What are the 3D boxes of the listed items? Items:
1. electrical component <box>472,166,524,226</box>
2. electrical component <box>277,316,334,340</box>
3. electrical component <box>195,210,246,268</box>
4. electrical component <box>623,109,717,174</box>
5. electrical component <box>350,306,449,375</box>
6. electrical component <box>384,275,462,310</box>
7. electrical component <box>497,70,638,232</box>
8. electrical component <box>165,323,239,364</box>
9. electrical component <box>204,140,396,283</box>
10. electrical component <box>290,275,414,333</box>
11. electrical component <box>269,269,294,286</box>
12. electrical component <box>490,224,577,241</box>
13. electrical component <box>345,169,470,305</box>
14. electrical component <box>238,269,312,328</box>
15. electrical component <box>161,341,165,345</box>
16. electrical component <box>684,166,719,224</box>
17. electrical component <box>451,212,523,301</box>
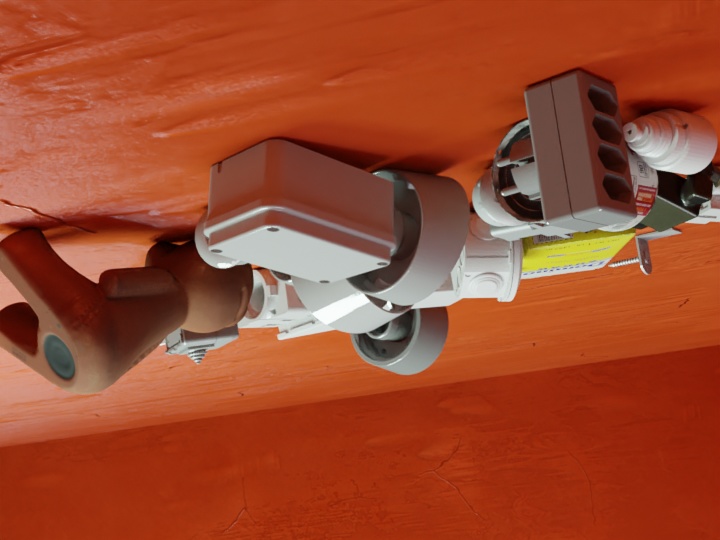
[{"bbox_3d":[0.104,-0.053,0.801,0.048,0.048,0.062,-5,176,-13],"label":"electrical component"},{"bbox_3d":[-0.034,0.036,1.141,0.100,0.048,0.100,-8,171,-42],"label":"electrical component"},{"bbox_3d":[-0.093,-0.025,0.823,0.048,0.048,0.062,-11,175,22],"label":"electrical component"},{"bbox_3d":[0.198,-0.085,0.700,0.078,0.040,0.040,3,166,-41],"label":"electrical component"},{"bbox_3d":[0.038,0.060,1.198,0.108,0.108,0.060,-15,161,36],"label":"electrical component"},{"bbox_3d":[0.060,0.008,1.078,0.100,0.048,0.100,-4,169,-16],"label":"electrical component"},{"bbox_3d":[0.115,-0.064,0.639,0.076,0.083,0.047,-15,167,38],"label":"electrical component"},{"bbox_3d":[-0.143,0.036,0.967,0.061,0.096,0.062,-6,170,-26],"label":"electrical component"},{"bbox_3d":[-0.038,-0.035,0.713,0.113,0.057,0.078,17,156,-40],"label":"electrical component"},{"bbox_3d":[0.000,0.000,0.877,0.064,0.099,0.099,-24,161,39],"label":"electrical component"},{"bbox_3d":[-0.046,-0.012,0.919,0.066,0.048,0.055,-15,174,38],"label":"electrical component"},{"bbox_3d":[0.136,-0.048,0.852,0.064,0.042,0.081,-12,168,29],"label":"electrical component"},{"bbox_3d":[0.031,-0.025,0.770,0.064,0.099,0.099,11,160,-42],"label":"electrical component"},{"bbox_3d":[-0.087,0.027,1.079,0.056,0.050,0.089,1,167,-41],"label":"electrical component"},{"bbox_3d":[-0.180,0.044,1.073,0.042,0.063,0.081,-13,168,20],"label":"electrical component"},{"bbox_3d":[0.303,-0.060,0.887,0.055,0.048,0.066,3,168,-11],"label":"electrical component"},{"bbox_3d":[0.108,-0.013,0.921,0.051,0.080,0.080,-1,169,-5],"label":"electrical component"}]
